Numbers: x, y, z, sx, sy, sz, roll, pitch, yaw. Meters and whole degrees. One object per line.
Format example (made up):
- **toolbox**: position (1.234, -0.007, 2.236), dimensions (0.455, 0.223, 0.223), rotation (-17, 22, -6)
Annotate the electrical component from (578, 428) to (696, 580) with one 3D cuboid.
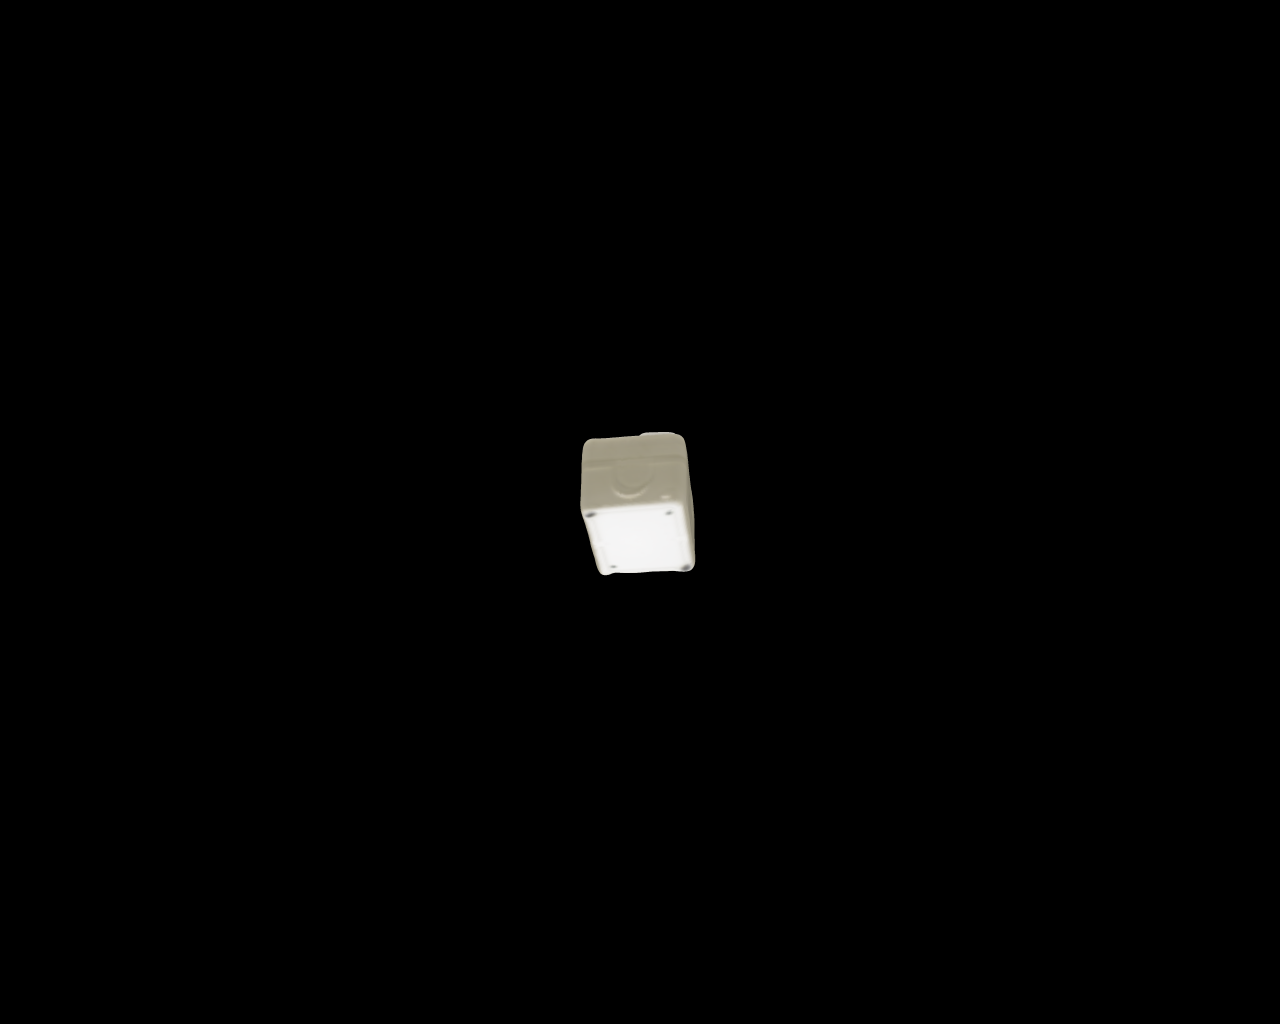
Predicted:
- **electrical component**: position (0.001, -0.003, 0.650), dimensions (0.062, 0.061, 0.096), rotation (-3, -33, 5)
